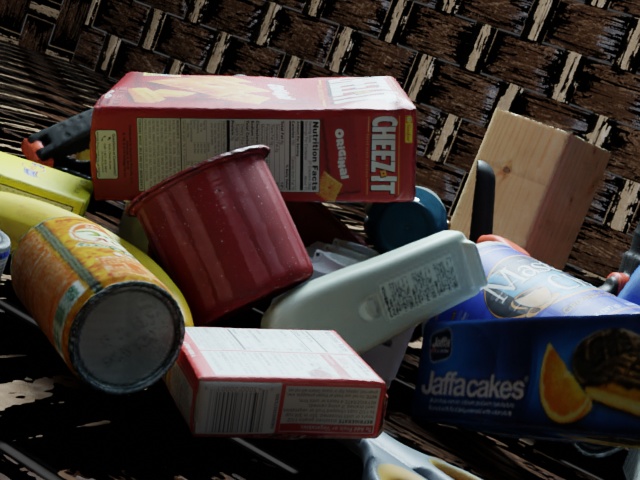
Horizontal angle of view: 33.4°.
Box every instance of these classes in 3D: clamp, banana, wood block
[{"bbox_3d":[-0.166,-0.072,0.945,0.209,0.165,0.036,-13,53,-39],"label":"clamp"},{"bbox_3d":[0.113,0.029,0.915,0.120,0.171,0.039,-18,-1,15],"label":"clamp"},{"bbox_3d":[-0.143,0.012,0.605,0.198,0.037,0.069,22,25,20],"label":"banana"},{"bbox_3d":[0.185,-0.009,1.023,0.091,0.206,0.090,27,9,38],"label":"wood block"}]

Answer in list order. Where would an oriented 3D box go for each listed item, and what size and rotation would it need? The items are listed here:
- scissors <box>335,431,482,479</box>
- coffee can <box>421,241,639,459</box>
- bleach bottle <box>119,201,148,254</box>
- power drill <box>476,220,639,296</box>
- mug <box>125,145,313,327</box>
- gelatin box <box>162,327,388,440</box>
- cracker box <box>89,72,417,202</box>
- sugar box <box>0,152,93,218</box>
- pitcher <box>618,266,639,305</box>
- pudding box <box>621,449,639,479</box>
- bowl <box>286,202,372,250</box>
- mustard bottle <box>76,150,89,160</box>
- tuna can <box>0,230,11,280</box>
[{"bbox_3d":[0.013,0.094,0.493,0.202,0.016,0.096,25,8,32],"label":"scissors"},{"bbox_3d":[0.153,0.071,0.730,0.102,0.103,0.140,15,9,-40],"label":"coffee can"},{"bbox_3d":[-0.099,-0.013,0.818,0.102,0.068,0.251,23,9,-11],"label":"bleach bottle"},{"bbox_3d":[0.212,0.044,0.873,0.187,0.184,0.057,8,10,-23],"label":"power drill"},{"bbox_3d":[-0.063,0.005,0.634,0.117,0.081,0.093,-29,-6,41],"label":"mug"},{"bbox_3d":[-0.023,0.065,0.491,0.089,0.030,0.073,4,12,-20],"label":"gelatin box"},{"bbox_3d":[-0.045,-0.078,0.763,0.213,0.072,0.164,0,16,-1],"label":"cracker box"},{"bbox_3d":[-0.237,-0.042,0.685,0.176,0.048,0.093,21,7,-11],"label":"sugar box"},{"bbox_3d":[0.325,0.104,0.738,0.243,0.149,0.144,36,50,28],"label":"pitcher"},{"bbox_3d":[0.211,0.115,0.618,0.039,0.090,0.113,21,7,11],"label":"pudding box"},{"bbox_3d":[-0.006,0.001,0.883,0.162,0.055,0.162,42,0,-1],"label":"bowl"},{"bbox_3d":[-0.214,-0.095,1.126,0.096,0.058,0.192,13,9,-20],"label":"mustard bottle"},{"bbox_3d":[-0.193,0.004,0.508,0.086,0.034,0.086,21,7,-3],"label":"tuna can"}]
